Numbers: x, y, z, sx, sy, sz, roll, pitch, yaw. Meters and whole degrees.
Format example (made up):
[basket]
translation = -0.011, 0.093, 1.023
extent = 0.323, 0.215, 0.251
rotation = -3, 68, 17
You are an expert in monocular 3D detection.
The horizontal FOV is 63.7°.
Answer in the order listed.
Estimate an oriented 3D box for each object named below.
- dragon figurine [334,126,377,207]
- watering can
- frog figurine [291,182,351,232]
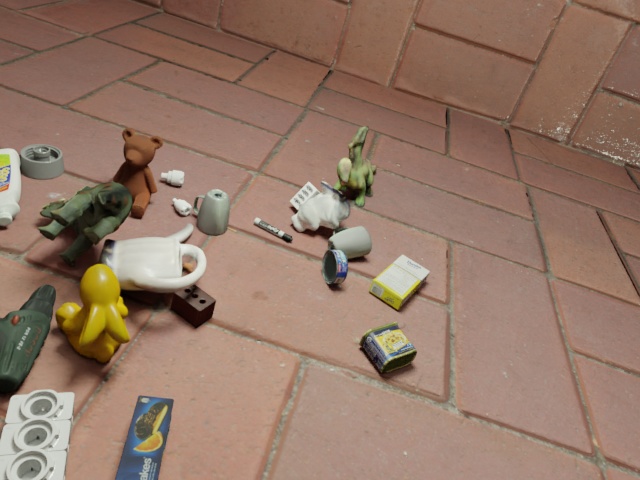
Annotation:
[dragon figurine]
translation = 0.134, -0.255, 1.678
extent = 0.122, 0.237, 0.418
rotation = 21, 35, 13
[watering can]
translation = -0.373, 0.036, 1.154
extent = 0.224, 0.102, 0.352
rotation = -1, 20, -16
[frog figurine]
translation = 0.004, -0.074, 1.468
extent = 0.139, 0.159, 0.121
rotation = 40, 1, 33
